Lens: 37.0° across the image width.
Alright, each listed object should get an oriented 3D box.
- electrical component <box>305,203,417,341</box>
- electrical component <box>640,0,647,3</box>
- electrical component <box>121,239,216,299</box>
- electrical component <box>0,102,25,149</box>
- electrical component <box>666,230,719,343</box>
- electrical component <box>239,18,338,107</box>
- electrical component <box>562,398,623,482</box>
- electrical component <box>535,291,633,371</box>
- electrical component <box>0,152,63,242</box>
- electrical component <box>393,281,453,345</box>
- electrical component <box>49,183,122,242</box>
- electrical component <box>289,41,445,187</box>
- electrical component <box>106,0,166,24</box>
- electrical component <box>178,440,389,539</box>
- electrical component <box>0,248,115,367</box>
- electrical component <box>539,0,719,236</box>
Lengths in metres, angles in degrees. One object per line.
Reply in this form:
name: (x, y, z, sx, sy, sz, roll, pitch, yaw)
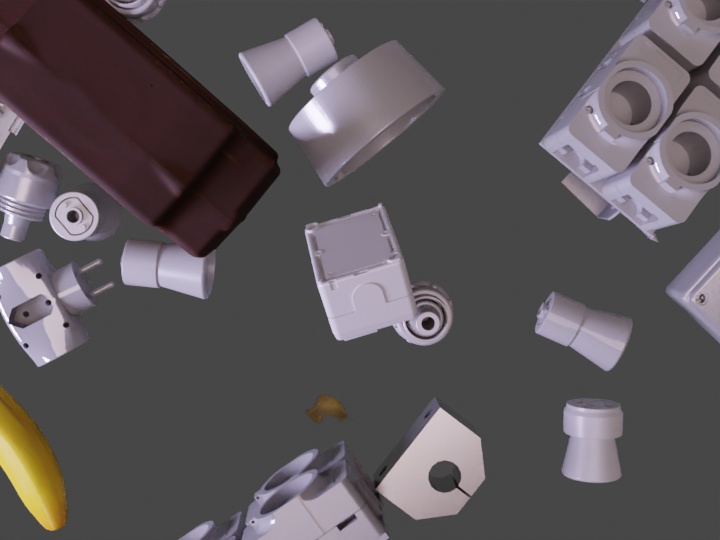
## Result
electrical component: (0.000, 0.000, 0.780, 0.062, 0.096, 0.061, -17, 124, 0)
electrical component: (0.183, -0.262, 0.767, 0.121, 0.063, 0.078, 36, 93, -5)
electrical component: (-0.143, -0.003, 0.795, 0.065, 0.044, 0.044, 6, 96, 2)
electrical component: (-0.292, -0.088, 0.768, 0.063, 0.079, 0.121, 30, 94, -26)
electrical component: (0.307, 0.014, 0.803, 0.109, 0.056, 0.108, 42, 93, -5)
electrical component: (-0.049, -0.154, 0.783, 0.065, 0.044, 0.044, -31, 96, -3)
electrical component: (0.176, 0.128, 0.816, 0.045, 0.045, 0.055, 1, 95, -2)
electrical component: (0.166, 0.043, 0.809, 0.065, 0.044, 0.044, 24, 95, 1)
electrical component: (-0.245, -0.052, 0.785, 0.043, 0.043, 0.062, 18, 96, -4)
electrical component: (0.048, 0.035, 0.793, 0.048, 0.062, 0.048, 0, 96, -2)
electrical component: (-0.200, -0.040, 0.776, 0.044, 0.065, 0.044, 0, 96, -2)
electrical component: (-0.001, -0.116, 0.757, 0.108, 0.108, 0.060, -39, 89, 2)
electrical component: (-0.165, -0.202, 0.762, 0.048, 0.062, 0.048, 0, 96, -2)
electrical component: (-0.075, 0.206, 0.785, 0.186, 0.105, 0.060, -35, 96, 2)
electrical component: (-0.220, 0.019, 0.793, 0.079, 0.043, 0.077, -27, 96, 1)
electrical component: (0.230, -0.132, 0.762, 0.105, 0.060, 0.186, 39, 80, -5)
